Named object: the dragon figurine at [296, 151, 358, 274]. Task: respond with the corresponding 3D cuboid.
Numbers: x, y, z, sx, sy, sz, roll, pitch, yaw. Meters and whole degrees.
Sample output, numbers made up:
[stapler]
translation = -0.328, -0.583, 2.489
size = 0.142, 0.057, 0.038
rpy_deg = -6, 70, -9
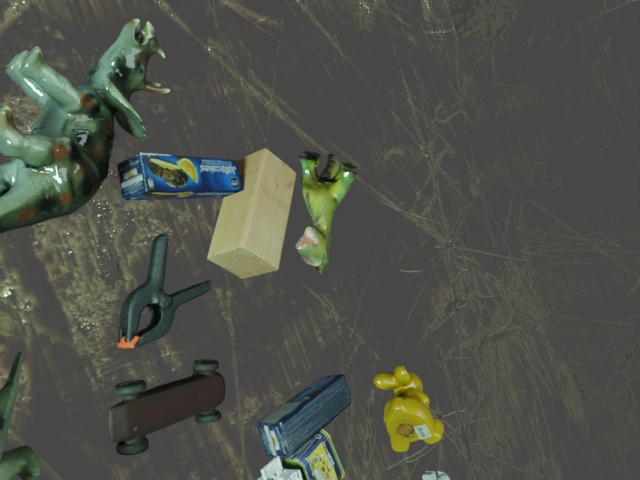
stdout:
[dragon figurine]
translation = 0.003, -0.053, 1.063
size = 0.122, 0.240, 0.414
rpy_deg = 9, 12, 5
